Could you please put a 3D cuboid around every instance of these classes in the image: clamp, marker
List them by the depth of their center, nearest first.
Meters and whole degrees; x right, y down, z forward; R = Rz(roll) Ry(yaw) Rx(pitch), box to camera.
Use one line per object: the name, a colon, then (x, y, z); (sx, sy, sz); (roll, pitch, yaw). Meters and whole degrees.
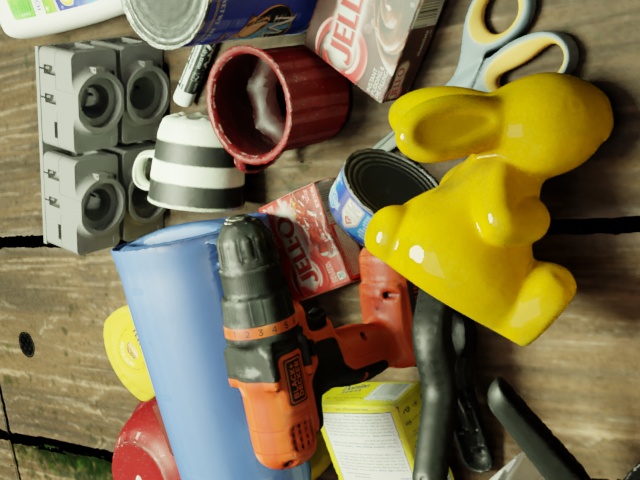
clamp: (0.189, 0.179, 0.736); (0.164, 0.036, 0.210); (7, 117, 7)
clamp: (0.091, 0.106, 0.789); (0.039, 0.120, 0.171); (-9, 94, 23)
marker: (-0.102, -0.170, 0.943); (0.020, 0.020, 0.121); (46, 129, 22)

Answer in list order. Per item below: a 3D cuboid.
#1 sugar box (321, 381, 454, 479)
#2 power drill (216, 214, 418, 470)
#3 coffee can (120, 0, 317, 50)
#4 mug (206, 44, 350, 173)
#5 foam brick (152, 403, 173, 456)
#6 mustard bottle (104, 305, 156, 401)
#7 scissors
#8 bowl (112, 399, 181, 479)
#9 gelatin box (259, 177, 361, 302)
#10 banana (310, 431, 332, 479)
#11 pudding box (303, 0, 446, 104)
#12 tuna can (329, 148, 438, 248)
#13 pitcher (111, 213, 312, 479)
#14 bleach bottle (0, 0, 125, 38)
sugar box: (0.065, 0.203, 0.873); (0.094, 0.048, 0.176); (-7, 109, 44)
power drill: (0.004, 0.055, 0.799); (0.057, 0.187, 0.184); (2, 106, 44)
coffee can: (-0.069, -0.204, 0.819); (0.103, 0.140, 0.103); (15, 112, 39)
mug: (-0.034, -0.103, 0.858); (0.093, 0.081, 0.117); (40, 126, 27)
foam brick: (-0.109, 0.164, 1.012); (0.051, 0.078, 0.053); (-26, 85, 42)
mustard bottle: (-0.135, 0.079, 1.023); (0.192, 0.058, 0.096); (-38, 74, 42)
scissors: (0.095, -0.124, 0.779); (0.202, 0.016, 0.096); (-14, 92, 44)
bowl: (-0.165, 0.243, 1.104); (0.162, 0.055, 0.162); (14, 112, 39)
gelatin box: (-0.006, 0.001, 0.900); (0.073, 0.030, 0.089); (-22, 87, 45)
banana: (-0.037, 0.201, 0.985); (0.198, 0.037, 0.069); (-23, 87, 44)
pudding box: (0.043, -0.173, 0.795); (0.090, 0.039, 0.114); (41, 127, 27)
tuna can: (0.050, -0.028, 0.801); (0.086, 0.085, 0.034); (48, 132, 21)
pitcher: (-0.078, 0.103, 0.886); (0.145, 0.149, 0.243); (-11, 97, 14)
bleach bottle: (-0.209, -0.255, 0.987); (0.251, 0.067, 0.102); (-4, 100, 41)
